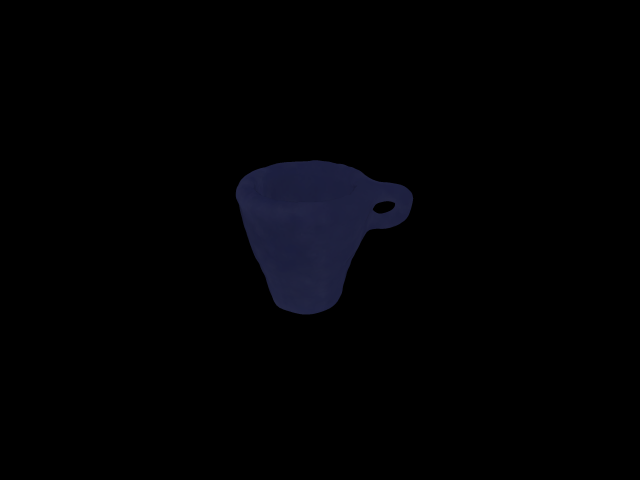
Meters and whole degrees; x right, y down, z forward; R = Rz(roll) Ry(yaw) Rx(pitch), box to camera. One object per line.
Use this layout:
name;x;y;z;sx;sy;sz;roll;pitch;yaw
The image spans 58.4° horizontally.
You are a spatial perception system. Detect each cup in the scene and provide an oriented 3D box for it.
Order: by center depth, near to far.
cup;0.004;0.001;0.400;0.118;0.095;0.091;-1;28;-2
